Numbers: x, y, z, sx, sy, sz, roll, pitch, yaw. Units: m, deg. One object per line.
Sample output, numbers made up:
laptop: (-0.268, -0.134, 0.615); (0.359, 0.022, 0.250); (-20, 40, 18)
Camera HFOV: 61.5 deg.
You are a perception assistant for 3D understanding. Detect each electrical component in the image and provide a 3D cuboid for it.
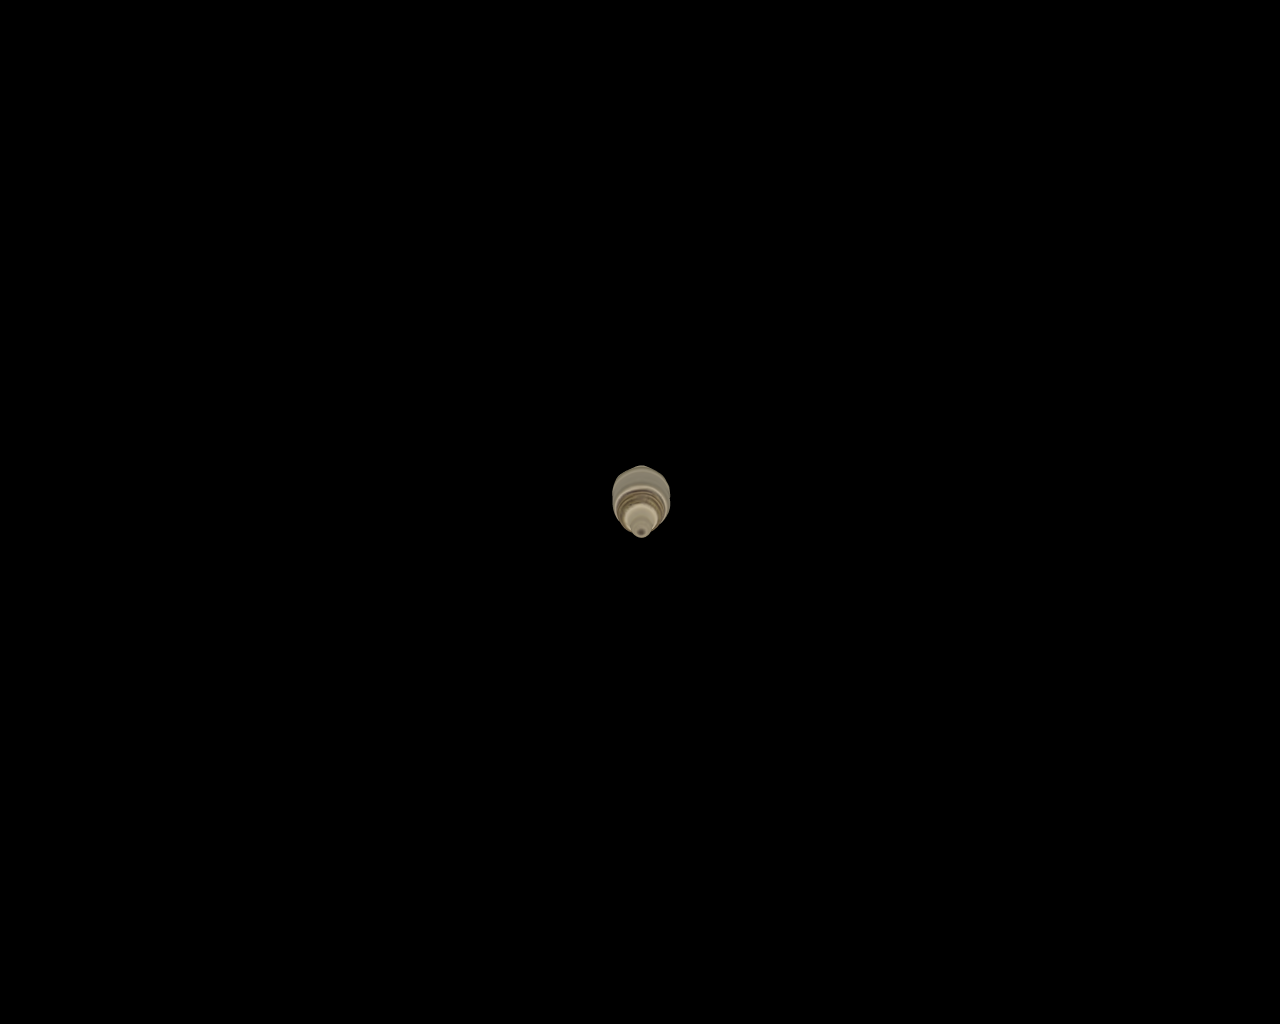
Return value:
electrical component: (0.001, -0.003, 0.650); (0.035, 0.035, 0.061); (0, 29, 0)
